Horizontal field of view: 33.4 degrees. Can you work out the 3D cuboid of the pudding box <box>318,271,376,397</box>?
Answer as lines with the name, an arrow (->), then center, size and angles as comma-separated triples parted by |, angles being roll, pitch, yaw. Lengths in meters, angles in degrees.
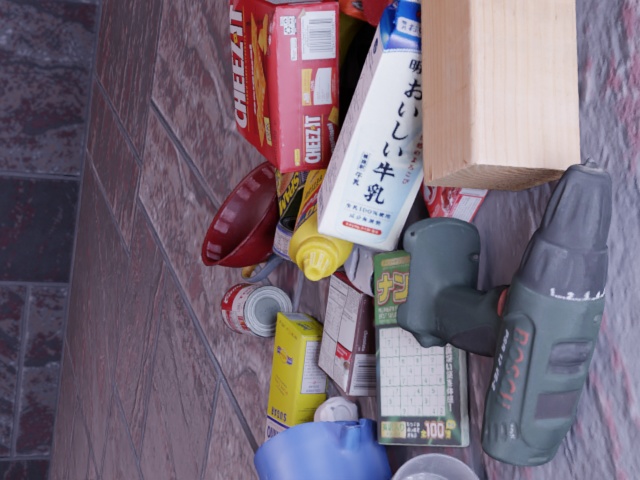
pudding box -> 0.035, 0.096, 1.117 | 0.090, 0.039, 0.113 | -145, 62, -66

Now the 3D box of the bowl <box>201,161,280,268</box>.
bowl -> -0.081, -0.022, 1.354 | 0.162, 0.055, 0.162 | -43, 25, 25

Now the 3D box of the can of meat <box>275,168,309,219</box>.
can of meat -> -0.015, -0.069, 1.243 | 0.102, 0.057, 0.084 | 122, 147, -51

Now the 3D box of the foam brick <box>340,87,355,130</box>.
foam brick -> 0.017, -0.125, 1.172 | 0.053, 0.051, 0.078 | 116, 149, -45

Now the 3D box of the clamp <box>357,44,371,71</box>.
clamp -> 0.071, -0.140, 1.057 | 0.120, 0.039, 0.171 | 134, 136, -65

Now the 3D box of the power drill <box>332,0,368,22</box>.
power drill -> 0.058, -0.312, 1.050 | 0.184, 0.057, 0.188 | -130, 56, -62

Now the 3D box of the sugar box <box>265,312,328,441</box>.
sugar box -> -0.028, 0.182, 1.258 | 0.093, 0.048, 0.176 | -146, 62, -66

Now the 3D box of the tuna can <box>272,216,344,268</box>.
tuna can -> -0.008, 0.001, 1.174 | 0.086, 0.086, 0.034 | -135, 52, -63

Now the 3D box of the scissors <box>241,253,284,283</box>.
scissors -> -0.035, 0.000, 1.331 | 0.202, 0.016, 0.096 | -28, 37, 48

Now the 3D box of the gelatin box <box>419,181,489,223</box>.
gelatin box -> 0.118, -0.059, 0.931 | 0.089, 0.030, 0.073 | 114, 151, -42

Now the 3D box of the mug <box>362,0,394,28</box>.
mug -> 0.091, -0.238, 0.953 | 0.093, 0.081, 0.117 | -126, 43, -59

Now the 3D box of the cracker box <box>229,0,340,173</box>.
cracker box -> -0.041, -0.174, 1.117 | 0.214, 0.072, 0.164 | -135, 41, -66

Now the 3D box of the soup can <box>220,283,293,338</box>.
soup can -> -0.083, 0.091, 1.380 | 0.102, 0.068, 0.068 | 177, 95, -68

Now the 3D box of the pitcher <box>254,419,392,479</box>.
pitcher -> 0.022, 0.305, 1.011 | 0.149, 0.145, 0.243 | 49, -159, -54

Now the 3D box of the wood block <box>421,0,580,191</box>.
wood block -> 0.135, -0.148, 0.819 | 0.091, 0.090, 0.206 | 161, 110, -69

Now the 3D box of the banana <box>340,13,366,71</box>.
banana -> 0.026, -0.224, 1.180 | 0.198, 0.037, 0.069 | 136, 135, -61

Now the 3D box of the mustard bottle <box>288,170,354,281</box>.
mustard bottle -> 0.008, -0.022, 1.074 | 0.096, 0.058, 0.191 | -49, 16, 32
